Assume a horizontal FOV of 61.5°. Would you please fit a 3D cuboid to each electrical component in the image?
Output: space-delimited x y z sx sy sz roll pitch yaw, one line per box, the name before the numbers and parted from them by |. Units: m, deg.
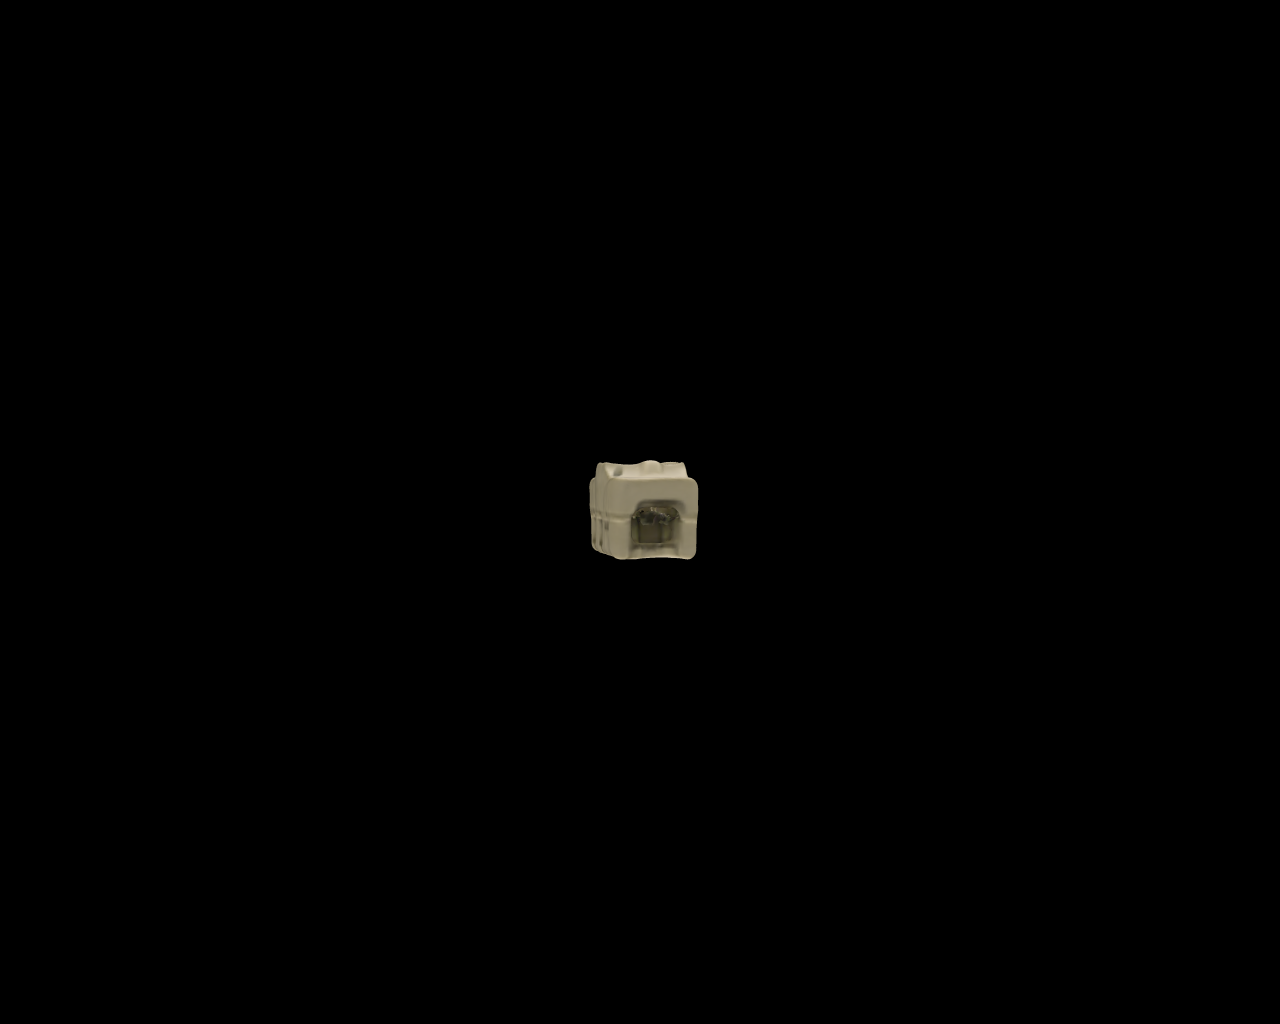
electrical component | 0.001 -0.003 0.650 0.050 0.055 0.089 0 3 -11
